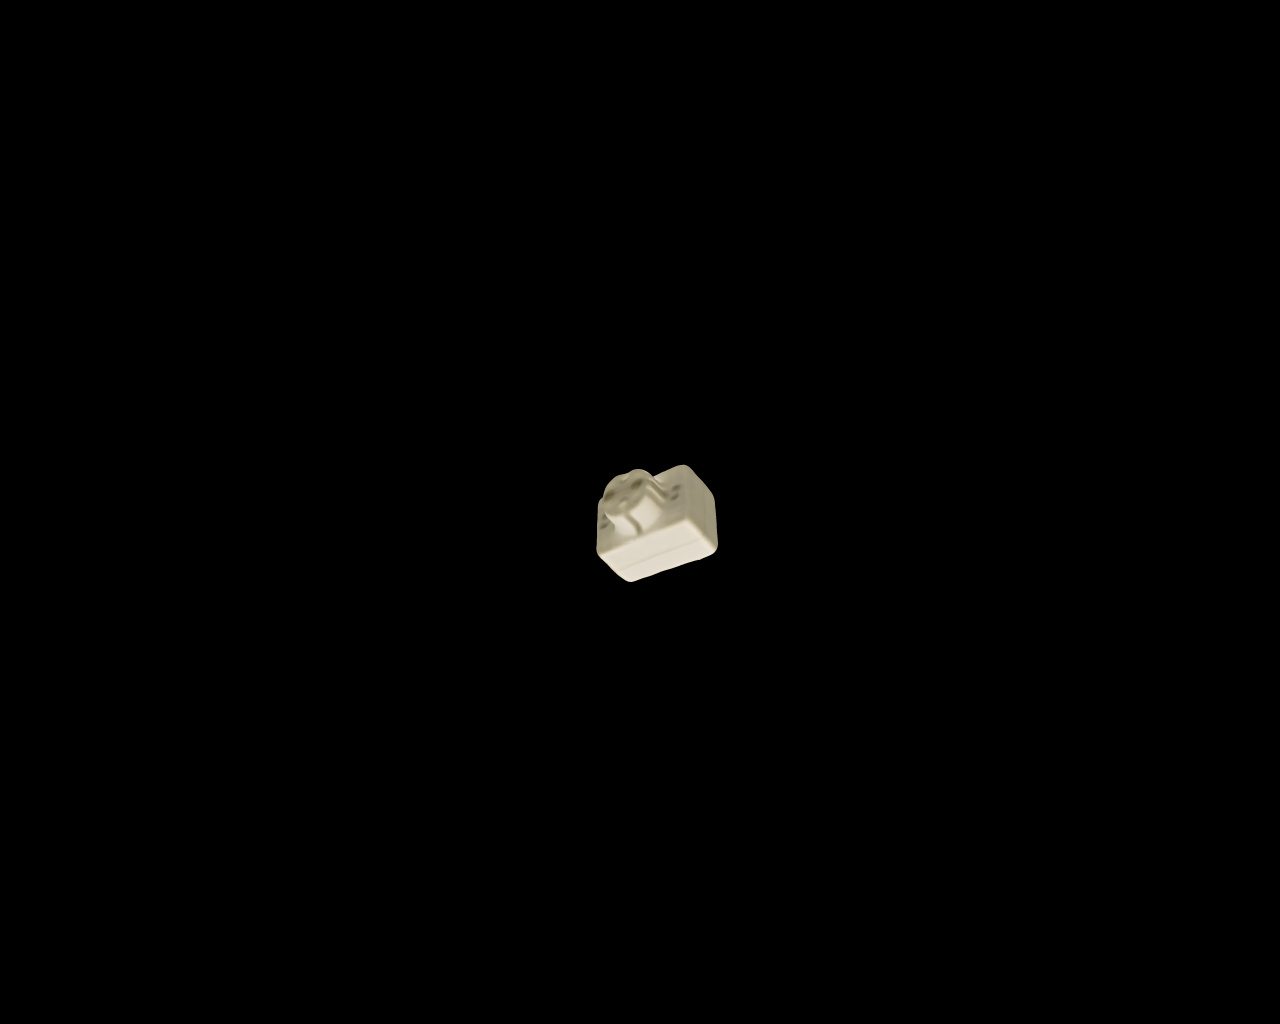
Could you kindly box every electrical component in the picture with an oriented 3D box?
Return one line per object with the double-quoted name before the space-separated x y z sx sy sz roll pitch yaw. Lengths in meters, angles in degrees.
"electrical component" 0.001 -0.003 0.650 0.065 0.047 0.076 -22 -45 24
